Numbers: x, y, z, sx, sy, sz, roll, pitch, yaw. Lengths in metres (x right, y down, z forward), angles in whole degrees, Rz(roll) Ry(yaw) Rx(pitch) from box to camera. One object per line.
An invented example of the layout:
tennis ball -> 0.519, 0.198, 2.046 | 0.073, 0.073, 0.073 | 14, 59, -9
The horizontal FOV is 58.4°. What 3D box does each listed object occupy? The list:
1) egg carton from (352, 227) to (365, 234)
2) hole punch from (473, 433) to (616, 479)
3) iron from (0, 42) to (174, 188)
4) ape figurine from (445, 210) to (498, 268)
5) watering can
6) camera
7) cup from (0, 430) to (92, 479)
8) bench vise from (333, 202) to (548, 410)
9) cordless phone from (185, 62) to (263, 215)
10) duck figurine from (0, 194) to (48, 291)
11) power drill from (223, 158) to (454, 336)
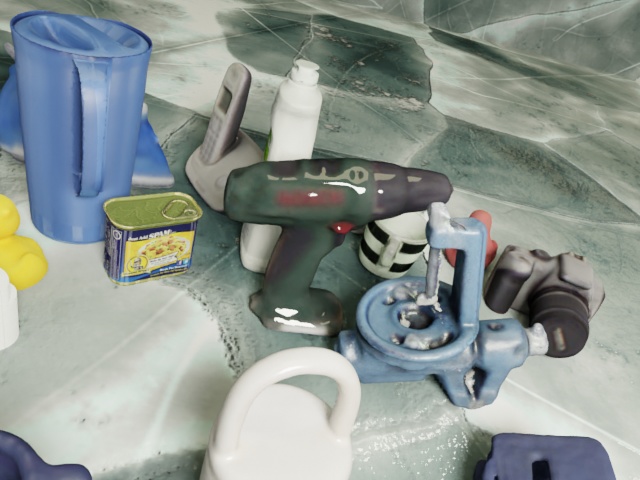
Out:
egg carton -> 0.075, -0.069, 0.884 | 0.107, 0.069, 0.150 | 6, 34, -17
hole punch -> 0.187, 0.217, 0.485 | 0.101, 0.091, 0.109 | 19, 33, 4
iron -> -0.318, -0.170, 0.788 | 0.258, 0.141, 0.118 | 16, 32, -2
ape figurine -> 0.223, -0.003, 0.831 | 0.077, 0.092, 0.076 | 26, 34, 14
watering can -> -0.024, 0.153, 0.389 | 0.101, 0.194, 0.172 | -14, 43, -38
camera -> 0.295, 0.075, 0.739 | 0.143, 0.101, 0.137 | 22, 33, 8
cup -> -0.207, 0.179, 0.359 | 0.118, 0.095, 0.091 | -2, 37, -26
bench vise -> 0.134, 0.062, 0.574 | 0.208, 0.220, 0.121 | 0, 36, -24
cordless phone -> -0.117, -0.139, 0.793 | 0.094, 0.185, 0.147 | -10, 41, -35
duck figurine -> -0.327, -0.004, 0.586 | 0.104, 0.086, 0.078 | 28, 34, 17
power drill -> 0.006, 0.002, 0.616 | 0.230, 0.208, 0.075 | 8, 33, -14
